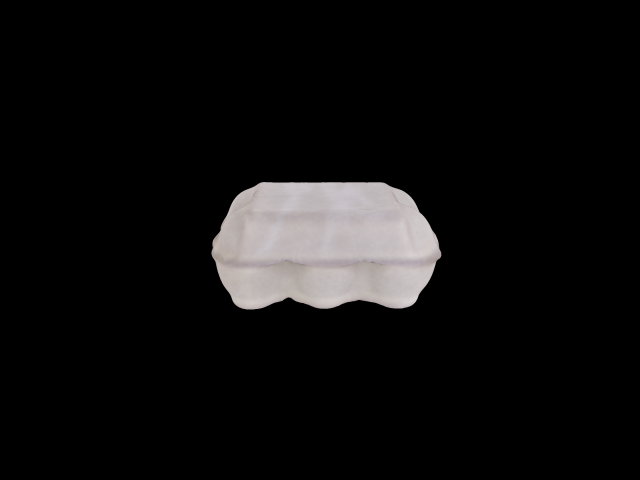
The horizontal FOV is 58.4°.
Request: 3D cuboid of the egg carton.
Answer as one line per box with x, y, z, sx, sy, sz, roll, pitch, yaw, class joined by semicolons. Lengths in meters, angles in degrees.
0.004;0.001;0.400;0.150;0.069;0.107;-1;19;-2;egg carton
